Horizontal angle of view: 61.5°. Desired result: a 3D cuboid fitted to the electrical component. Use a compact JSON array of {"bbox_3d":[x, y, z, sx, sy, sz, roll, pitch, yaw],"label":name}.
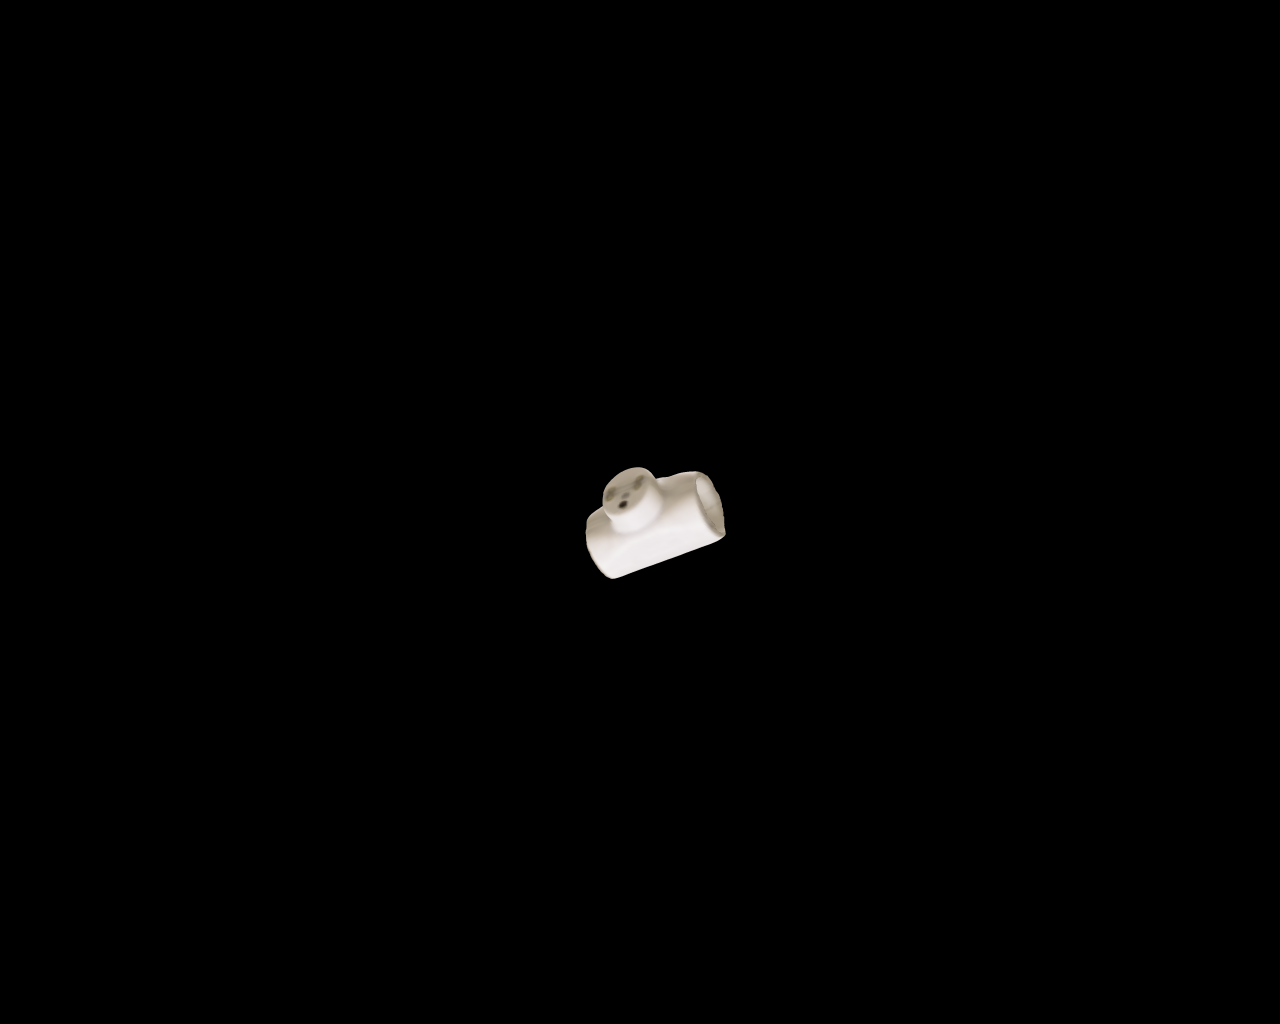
[{"bbox_3d":[0.001,-0.003,0.650,0.077,0.044,0.079,-22,-49,21],"label":"electrical component"}]
